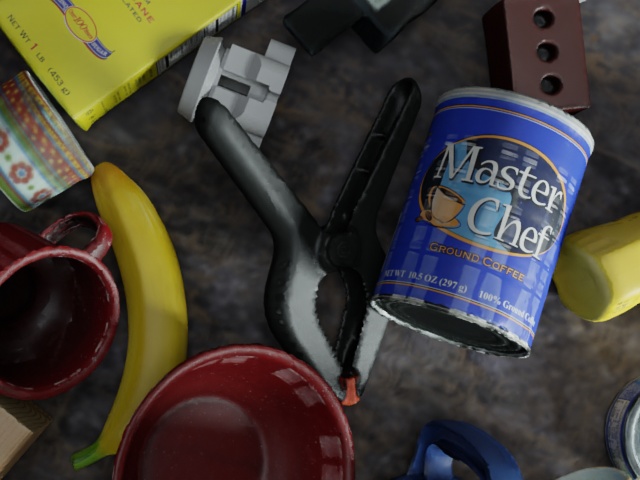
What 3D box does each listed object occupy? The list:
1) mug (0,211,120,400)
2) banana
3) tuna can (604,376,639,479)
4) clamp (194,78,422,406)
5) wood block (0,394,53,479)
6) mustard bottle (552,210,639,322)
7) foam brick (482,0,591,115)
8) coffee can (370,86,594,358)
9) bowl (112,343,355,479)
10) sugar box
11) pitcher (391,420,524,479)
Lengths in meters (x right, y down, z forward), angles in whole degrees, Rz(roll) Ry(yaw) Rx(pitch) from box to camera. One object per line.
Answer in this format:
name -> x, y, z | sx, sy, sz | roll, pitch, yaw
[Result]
mug -> -0.173, 0.028, 0.639 | 0.117, 0.082, 0.093 | -52, 133, -14
banana -> -0.118, 0.050, 0.677 | 0.069, 0.037, 0.198 | 4, 85, -7
tuna can -> 0.236, 0.130, 0.707 | 0.086, 0.034, 0.086 | 0, 86, -5
clamp -> -0.004, 0.001, 0.667 | 0.164, 0.036, 0.210 | -3, 96, -34
wood block -> -0.266, 0.161, 0.629 | 0.091, 0.090, 0.206 | 40, 83, -2
mustard bottle -> 0.247, -0.010, 0.687 | 0.191, 0.096, 0.058 | -23, 88, -7
foam brick -> 0.143, -0.119, 0.707 | 0.053, 0.051, 0.078 | -6, 86, -6
coffee can -> 0.101, -0.010, 0.663 | 0.103, 0.103, 0.140 | 20, 78, -4
bowl -> -0.059, 0.142, 0.651 | 0.161, 0.055, 0.162 | 1, 88, -31
sugar box -> -0.112, -0.160, 0.689 | 0.176, 0.048, 0.093 | -38, 89, -6
pitcher -> 0.091, 0.203, 0.583 | 0.145, 0.243, 0.149 | -42, 97, -10
